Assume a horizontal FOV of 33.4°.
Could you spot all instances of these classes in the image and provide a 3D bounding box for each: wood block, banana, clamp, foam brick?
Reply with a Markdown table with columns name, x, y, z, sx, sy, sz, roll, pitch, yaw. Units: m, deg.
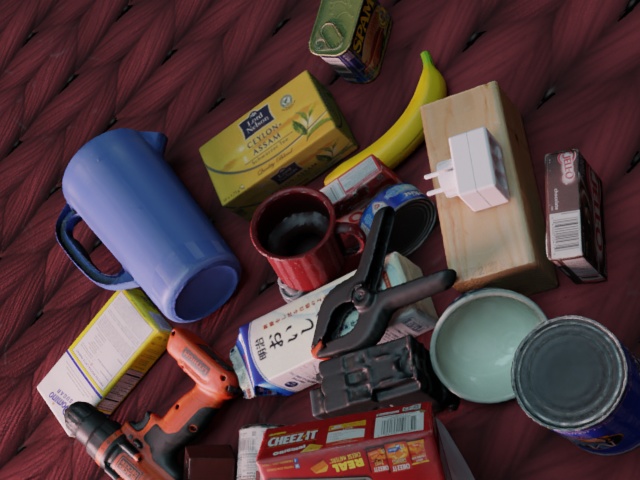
| name | x | y | z | sx | sy | sz | roll | pitch | yaw |
| --- | --- | --- | --- | --- | --- | --- | --- | --- | --- |
| wood block | 0.175 | -0.046 | 1.112 | 0.090 | 0.090 | 0.206 | -18 | 64 | 23 |
| banana | 0.086 | -0.122 | 1.226 | 0.198 | 0.037 | 0.070 | -51 | 45 | 4 |
| clamp | 0.048 | 0.050 | 1.088 | 0.172 | 0.039 | 0.120 | -41 | 49 | 14 |
| foam brick | -0.122 | 0.267 | 1.165 | 0.051 | 0.053 | 0.078 | 3 | 93 | -11 |

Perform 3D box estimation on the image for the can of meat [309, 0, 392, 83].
| name | x | y | z | sx | sy | sz | roll | pitch | yaw |
| --- | --- | --- | --- | --- | --- | --- | --- | --- | --- |
| can of meat | 0.039 | -0.247 | 1.269 | 0.058 | 0.083 | 0.102 | 9 | 76 | 32 |

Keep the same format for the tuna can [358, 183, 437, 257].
| name | x | y | z | sx | sy | sz | roll | pitch | yaw |
| --- | --- | --- | --- | --- | --- | --- | --- | --- | --- |
| tuna can | 0.084 | -0.019 | 1.158 | 0.086 | 0.086 | 0.034 | -48 | 54 | 6 |

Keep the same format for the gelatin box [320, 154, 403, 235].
| name | x | y | z | sx | sy | sz | roll | pitch | yaw |
| --- | --- | --- | --- | --- | --- | --- | --- | --- | --- |
| gelatin box | 0.046 | -0.050 | 1.199 | 0.089 | 0.073 | 0.030 | -34 | 59 | 14 |

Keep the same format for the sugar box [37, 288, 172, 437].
| name | x | y | z | sx | sy | sz | roll | pitch | yaw |
| --- | --- | --- | --- | --- | --- | --- | --- | --- | --- |
| sugar box | -0.264 | 0.151 | 1.320 | 0.176 | 0.048 | 0.093 | -50 | 56 | 9 |

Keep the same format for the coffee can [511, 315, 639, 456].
| name | x | y | z | sx | sy | sz | roll | pitch | yaw |
| --- | --- | --- | --- | --- | --- | --- | --- | --- | --- |
| coffee can | 0.245 | 0.135 | 0.973 | 0.103 | 0.140 | 0.103 | -11 | 67 | 26 |

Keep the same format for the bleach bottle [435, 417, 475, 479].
| name | x | y | z | sx | sy | sz | roll | pitch | yaw |
| --- | --- | --- | --- | --- | --- | --- | --- | --- | --- |
| bleach bottle | 0.035 | 0.286 | 1.086 | 0.251 | 0.068 | 0.103 | -38 | 58 | 15 |

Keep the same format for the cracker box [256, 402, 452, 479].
| name | x | y | z | sx | sy | sz | roll | pitch | yaw |
| --- | --- | --- | --- | --- | --- | --- | --- | --- | --- |
| cracker box | 0.049 | 0.267 | 0.992 | 0.164 | 0.072 | 0.214 | -12 | 107 | 11 |

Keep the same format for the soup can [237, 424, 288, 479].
| name | x | y | z | sx | sy | sz | roll | pitch | yaw |
| --- | --- | --- | --- | --- | --- | --- | --- | --- | --- |
| soup can | -0.056 | 0.254 | 1.146 | 0.069 | 0.068 | 0.102 | -10 | 67 | 27 |

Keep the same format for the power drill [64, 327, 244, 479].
| name | x | y | z | sx | sy | sz | roll | pitch | yaw |
| --- | --- | --- | --- | --- | --- | --- | --- | --- | --- |
| power drill | -0.190 | 0.196 | 1.236 | 0.184 | 0.057 | 0.188 | 37 | 94 | 19 |

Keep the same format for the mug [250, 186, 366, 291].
| name | x | y | z | sx | sy | sz | roll | pitch | yaw |
| --- | --- | --- | --- | --- | --- | --- | --- | --- | --- |
| mug | -0.008 | 0.001 | 1.144 | 0.117 | 0.081 | 0.093 | -5 | 57 | 14 |

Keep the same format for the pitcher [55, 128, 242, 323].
| name | x | y | z | sx | sy | sz | roll | pitch | yaw |
| --- | --- | --- | --- | --- | --- | --- | --- | --- | --- |
| pitcher | -0.210 | -0.008 | 1.300 | 0.243 | 0.144 | 0.149 | 48 | 133 | 31 |

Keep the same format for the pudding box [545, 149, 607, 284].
| name | x | y | z | sx | sy | sz | roll | pitch | yaw |
| --- | --- | --- | --- | --- | --- | --- | --- | --- | --- |
| pudding box | 0.254 | -0.022 | 1.057 | 0.039 | 0.090 | 0.113 | -7 | 69 | 30 |
